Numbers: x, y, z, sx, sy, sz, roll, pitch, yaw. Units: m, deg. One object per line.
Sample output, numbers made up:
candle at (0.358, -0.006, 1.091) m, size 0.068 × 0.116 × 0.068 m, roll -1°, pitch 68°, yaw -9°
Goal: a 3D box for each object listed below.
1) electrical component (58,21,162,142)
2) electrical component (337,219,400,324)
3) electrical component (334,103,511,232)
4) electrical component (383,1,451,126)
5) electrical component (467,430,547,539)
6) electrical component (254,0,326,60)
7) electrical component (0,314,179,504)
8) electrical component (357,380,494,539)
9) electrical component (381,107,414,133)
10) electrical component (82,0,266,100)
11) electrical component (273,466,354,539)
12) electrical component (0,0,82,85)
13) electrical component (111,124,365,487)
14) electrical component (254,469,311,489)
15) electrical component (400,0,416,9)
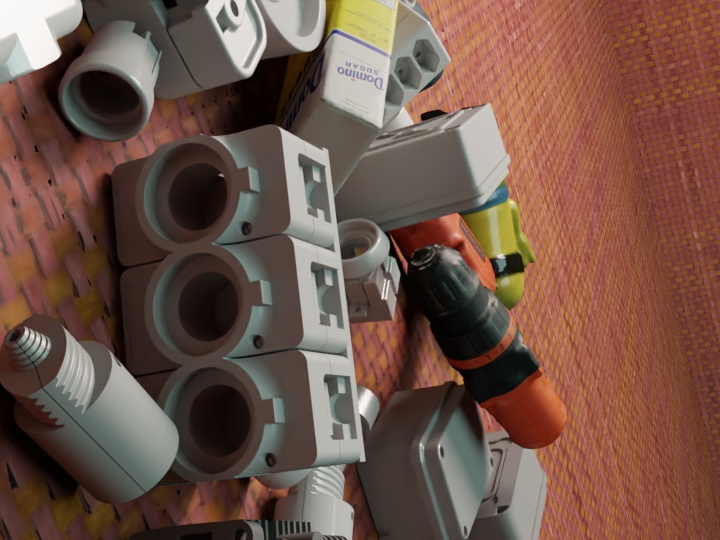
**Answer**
electrical component at (-0.111, -0.086, 0.485) m, size 0.046 × 0.040 × 0.040 m, roll -85°, pitch 154°, yaw -49°
electrical component at (0.000, 0.000, 0.709) m, size 0.066 × 0.048 × 0.055 m, roll -79°, pitch 157°, yaw -44°
electrical component at (0.041, -0.071, 0.760) m, size 0.056 × 0.109 × 0.109 m, roll 71°, pitch 22°, yaw -12°
electrical component at (0.006, -0.153, 0.776) m, size 0.075 × 0.083 × 0.047 m, roll 46°, pitch 0°, yaw 37°
electrical component at (0.094, 0.177, 0.809) m, size 0.057 × 0.078 × 0.113 m, roll 68°, pitch 24°, yaw -19°
electrical component at (-0.069, -0.167, 0.597) m, size 0.108 × 0.060 × 0.108 m, roll -12°, pitch 90°, yaw -69°
electrical component at (-0.109, 0.050, 0.413) m, size 0.043 × 0.043 × 0.081 m, roll -81°, pitch 151°, yaw -42°
electrical component at (0.048, 0.134, 0.746) m, size 0.113 × 0.057 × 0.078 m, roll -47°, pitch 123°, yaw -64°
electrical component at (0.031, -0.100, 0.843) m, size 0.065 × 0.044 × 0.044 m, roll 55°, pitch 31°, yaw -36°
electrical component at (-0.094, -0.134, 0.520) m, size 0.053 × 0.059 × 0.095 m, roll -75°, pitch 147°, yaw -49°
electrical component at (-0.025, 0.138, 0.577) m, size 0.043 × 0.043 × 0.081 m, roll 54°, pitch 32°, yaw -47°
electrical component at (-0.145, -0.094, 0.381) m, size 0.095 × 0.054 × 0.059 m, roll -59°, pitch 134°, yaw -60°
electrical component at (-0.058, 0.019, 0.492) m, size 0.062 × 0.089 × 0.150 m, roll 18°, pitch 63°, yaw -66°
electrical component at (-0.049, 0.085, 0.554) m, size 0.046 × 0.040 × 0.040 m, roll 51°, pitch 34°, yaw -38°
electrical component at (0.003, -0.205, 0.792) m, size 0.044 × 0.065 × 0.044 m, roll -11°, pitch 90°, yaw -68°
